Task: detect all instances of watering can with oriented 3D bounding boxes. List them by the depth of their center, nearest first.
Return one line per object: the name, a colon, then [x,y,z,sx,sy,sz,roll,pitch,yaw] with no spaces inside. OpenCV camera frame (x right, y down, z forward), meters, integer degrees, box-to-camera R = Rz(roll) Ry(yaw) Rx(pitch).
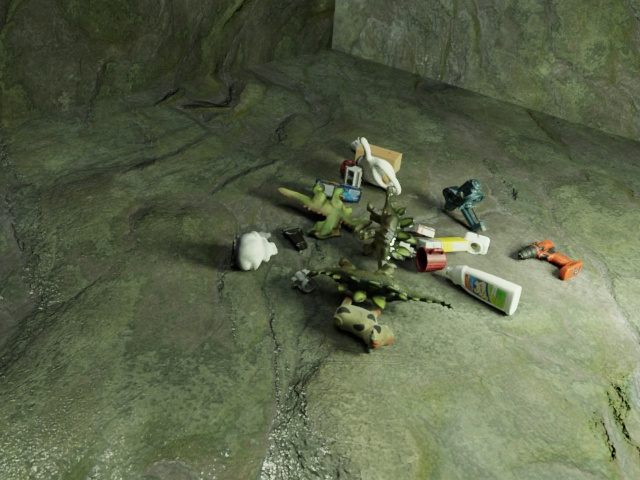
watering can: [0.233,-0.329,2.263,0.105,0.342,0.226,-46,29,-9]

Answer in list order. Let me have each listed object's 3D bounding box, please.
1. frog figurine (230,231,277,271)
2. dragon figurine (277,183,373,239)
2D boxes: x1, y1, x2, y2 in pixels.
frog figurine: [-0.226,0.041,1.801,0.159,0.120,0.140,6,66,-14]
dragon figurine: [0.006,-0.103,2.055,0.410,0.119,0.249,7,42,5]
